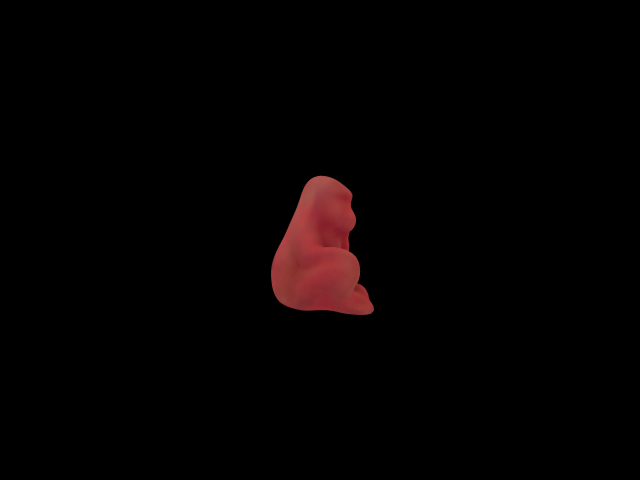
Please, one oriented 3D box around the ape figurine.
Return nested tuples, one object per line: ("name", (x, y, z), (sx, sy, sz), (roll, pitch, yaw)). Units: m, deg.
("ape figurine", (0.004, 0.001, 0.400), (0.076, 0.092, 0.078), (2, 7, 18))
